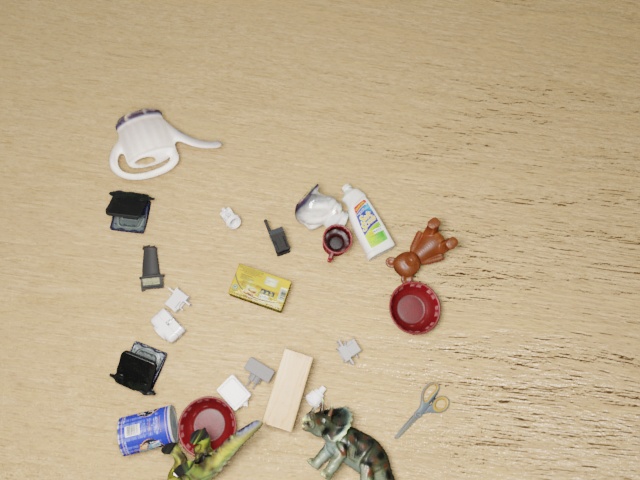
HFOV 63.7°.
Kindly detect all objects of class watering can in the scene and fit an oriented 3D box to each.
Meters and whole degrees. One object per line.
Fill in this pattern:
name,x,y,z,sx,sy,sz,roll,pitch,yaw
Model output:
watering can,-0.508,-0.321,1.646,0.349,0.226,0.103,-22,-12,-10

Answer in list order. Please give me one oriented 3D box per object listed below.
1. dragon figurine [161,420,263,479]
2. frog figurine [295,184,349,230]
dragon figurine,-0.303,0.643,1.376,0.410,0.238,0.124,-22,25,0
frog figurine,0.005,-0.082,1.621,0.159,0.136,0.124,41,19,-3
